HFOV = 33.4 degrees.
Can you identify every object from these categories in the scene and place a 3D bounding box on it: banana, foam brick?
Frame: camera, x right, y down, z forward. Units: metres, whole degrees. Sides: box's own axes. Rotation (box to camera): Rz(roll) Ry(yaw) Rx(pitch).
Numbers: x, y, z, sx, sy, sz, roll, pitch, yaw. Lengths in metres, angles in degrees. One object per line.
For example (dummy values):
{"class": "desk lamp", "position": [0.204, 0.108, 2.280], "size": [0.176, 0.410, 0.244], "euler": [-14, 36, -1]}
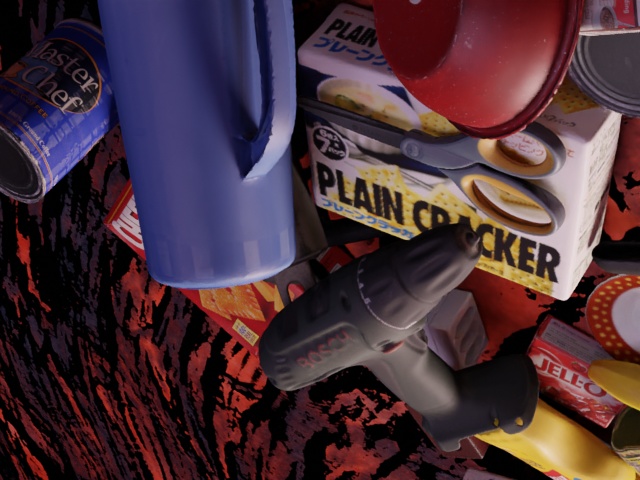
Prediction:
{"class": "banana", "position": [0.289, 0.108, 0.775], "size": [0.198, 0.037, 0.069], "euler": [-15, 106, 50]}
{"class": "foam brick", "position": [0.128, 0.164, 1.020], "size": [0.053, 0.051, 0.078], "euler": [-9, 125, 49]}

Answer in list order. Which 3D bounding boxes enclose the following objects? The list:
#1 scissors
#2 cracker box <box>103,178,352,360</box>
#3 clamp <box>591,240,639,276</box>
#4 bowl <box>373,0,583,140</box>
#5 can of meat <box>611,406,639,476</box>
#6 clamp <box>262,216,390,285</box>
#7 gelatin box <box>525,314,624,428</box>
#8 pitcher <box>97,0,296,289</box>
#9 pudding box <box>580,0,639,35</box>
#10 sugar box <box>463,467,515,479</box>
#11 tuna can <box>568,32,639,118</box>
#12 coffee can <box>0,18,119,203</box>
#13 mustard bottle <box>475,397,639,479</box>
{"class": "scissors", "position": [0.075, -0.071, 0.693], "size": [0.202, 0.016, 0.096], "euler": [33, 143, 9]}
{"class": "cracker box", "position": [-0.092, 0.004, 1.018], "size": [0.213, 0.072, 0.164], "euler": [41, 147, -4]}
{"class": "clamp", "position": [0.289, 0.013, 0.686], "size": [0.210, 0.036, 0.165], "euler": [34, 141, 2]}
{"class": "bowl", "position": [0.077, -0.137, 0.612], "size": [0.162, 0.055, 0.162], "euler": [16, 108, 60]}
{"class": "can of meat", "position": [0.297, 0.170, 0.853], "size": [0.084, 0.057, 0.102], "euler": [44, 147, -18]}
{"class": "clamp", "position": [-0.006, 0.001, 0.908], "size": [0.171, 0.039, 0.120], "euler": [27, 106, 0]}
{"class": "gelatin box", "position": [0.214, 0.111, 0.891], "size": [0.089, 0.030, 0.073], "euler": [28, 147, 14]}
{"class": "pitcher", "position": [-0.074, -0.093, 0.733], "size": [0.145, 0.149, 0.243], "euler": [-4, 103, 9]}
{"class": "pudding box", "position": [0.180, -0.155, 0.556], "size": [0.114, 0.039, 0.090], "euler": [4, 102, 39]}
{"class": "sugar box", "position": [0.230, 0.270, 1.036], "size": [0.177, 0.048, 0.093], "euler": [12, 162, 38]}
{"class": "tuna can", "position": [0.190, -0.116, 0.631], "size": [0.086, 0.033, 0.086], "euler": [25, 145, 19]}
{"class": "coffee can", "position": [-0.240, -0.116, 0.949], "size": [0.103, 0.140, 0.103], "euler": [25, 145, 19]}
{"class": "mustard bottle", "position": [0.217, 0.187, 0.935], "size": [0.191, 0.058, 0.096], "euler": [32, 167, -17]}
